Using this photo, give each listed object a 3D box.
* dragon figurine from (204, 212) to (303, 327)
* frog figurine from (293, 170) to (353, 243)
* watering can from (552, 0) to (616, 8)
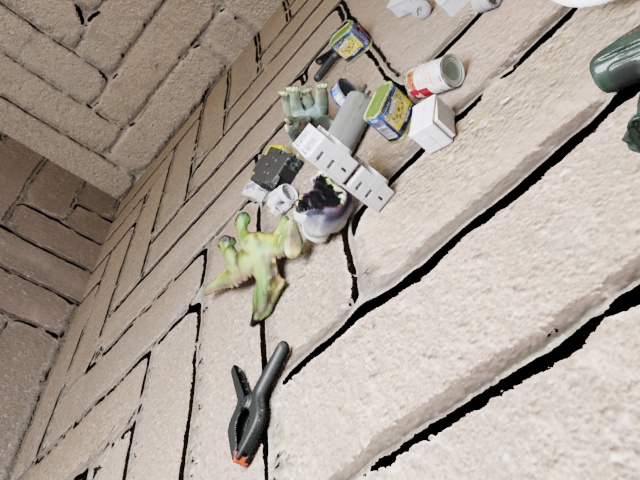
[{"bbox_3d":[-0.157,0.081,1.163,0.403,0.121,0.249,-51,34,30],"label":"dragon figurine"},{"bbox_3d":[0.003,-0.054,1.076,0.156,0.123,0.140,98,-179,-63],"label":"frog figurine"},{"bbox_3d":[0.445,-0.483,0.822,0.222,0.103,0.356,-41,31,22],"label":"watering can"}]
